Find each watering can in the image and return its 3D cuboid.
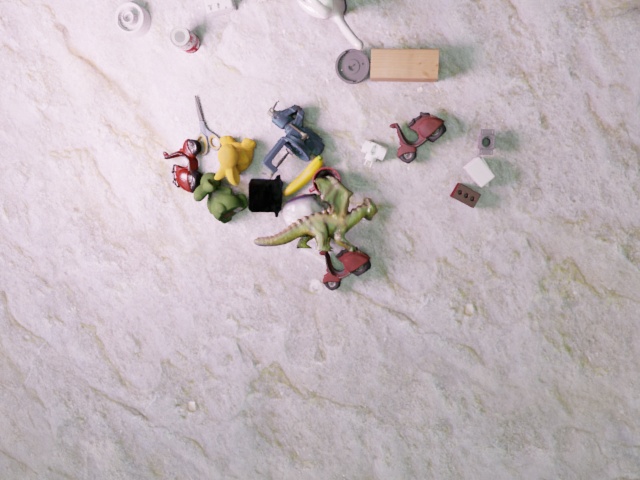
[{"bbox_3d":[0.024,-0.706,1.562,0.347,0.228,0.102,46,119,-2],"label":"watering can"}]

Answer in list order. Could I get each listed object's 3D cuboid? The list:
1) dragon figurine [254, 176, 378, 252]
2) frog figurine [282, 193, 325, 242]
[{"bbox_3d":[0.005,-0.081,1.618,0.410,0.123,0.242,5,95,-24],"label":"dragon figurine"},{"bbox_3d":[-0.046,-0.068,1.688,0.138,0.121,0.160,-18,83,-11],"label":"frog figurine"}]
